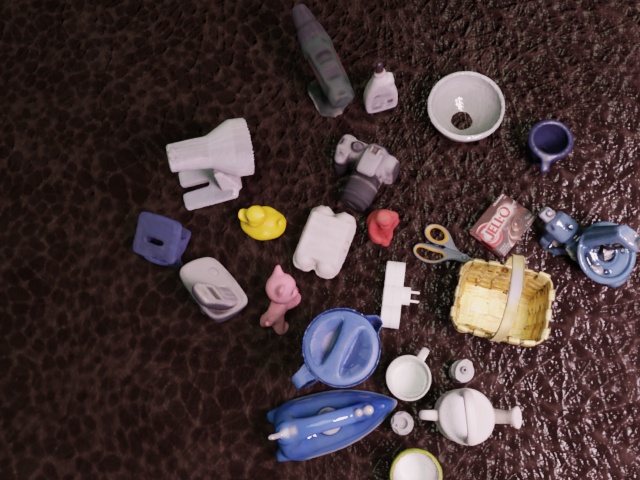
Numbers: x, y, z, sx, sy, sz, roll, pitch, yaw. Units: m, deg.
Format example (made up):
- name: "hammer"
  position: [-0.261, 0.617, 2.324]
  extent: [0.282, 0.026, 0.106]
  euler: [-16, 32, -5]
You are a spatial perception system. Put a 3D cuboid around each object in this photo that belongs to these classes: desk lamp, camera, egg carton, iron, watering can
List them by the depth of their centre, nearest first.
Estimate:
- name: "watering can"
  position: [0.273, 0.319, 1.043]
  extent: [0.173, 0.194, 0.101]
  euler: [-22, 73, 0]
- name: "iron"
  position: [0.024, 0.342, 1.089]
  extent: [0.258, 0.141, 0.118]
  euler: [-17, 73, 1]
- name: "desk lamp"
  position: [-0.226, -0.160, 1.217]
  extent: [0.203, 0.214, 0.118]
  euler: [-17, 73, 1]
- name: "egg carton"
  position: [0.011, 0.004, 1.223]
  extent: [0.107, 0.069, 0.150]
  euler: [18, 77, 10]
- name: "camera"
  position: [0.084, -0.143, 1.240]
  extent: [0.143, 0.101, 0.137]
  euler: [26, 78, 12]

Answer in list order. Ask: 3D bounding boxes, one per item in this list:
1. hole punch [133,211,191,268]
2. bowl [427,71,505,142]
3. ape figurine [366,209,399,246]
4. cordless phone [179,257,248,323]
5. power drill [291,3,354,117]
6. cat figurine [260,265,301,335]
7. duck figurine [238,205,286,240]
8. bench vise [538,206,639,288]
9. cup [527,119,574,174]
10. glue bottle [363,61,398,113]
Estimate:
- name: "hole punch"
  position: [-0.348, 0.001, 1.248]
  extent: [0.108, 0.091, 0.101]
  euler: [17, 77, 10]
- name: "bowl"
  position: [0.319, -0.283, 1.270]
  extent: [0.167, 0.075, 0.167]
  euler: [-1, 74, 5]
- name: "ape figurine"
  position: [0.133, -0.036, 1.210]
  extent: [0.078, 0.092, 0.076]
  euler: [-32, 74, -4]
- name: "cordless phone"
  position: [-0.231, 0.091, 1.162]
  extent: [0.094, 0.185, 0.147]
  euler: [-43, 74, -6]
- name: "power drill"
  position: [0.005, -0.371, 1.256]
  extent: [0.075, 0.208, 0.229]
  euler: [-27, 73, -2]
- name: "cat figurine"
  position: [-0.085, 0.122, 1.174]
  extent: [0.067, 0.118, 0.128]
  euler: [19, 77, 11]
- name: "duck figurine"
  position: [-0.128, -0.045, 1.242]
  extent: [0.104, 0.086, 0.077]
  euler: [10, 76, 8]
- name: "bench vise"
  position: [0.515, 0.008, 1.093]
  extent: [0.207, 0.220, 0.121]
  euler: [20, 77, 11]
- name: "cup"
  position: [0.476, -0.184, 1.216]
  extent: [0.091, 0.095, 0.118]
  euler: [13, 76, 9]
- name: "glue bottle"
  position: [0.132, -0.339, 1.253]
  extent: [0.078, 0.173, 0.037]
  euler: [-14, 73, 2]
